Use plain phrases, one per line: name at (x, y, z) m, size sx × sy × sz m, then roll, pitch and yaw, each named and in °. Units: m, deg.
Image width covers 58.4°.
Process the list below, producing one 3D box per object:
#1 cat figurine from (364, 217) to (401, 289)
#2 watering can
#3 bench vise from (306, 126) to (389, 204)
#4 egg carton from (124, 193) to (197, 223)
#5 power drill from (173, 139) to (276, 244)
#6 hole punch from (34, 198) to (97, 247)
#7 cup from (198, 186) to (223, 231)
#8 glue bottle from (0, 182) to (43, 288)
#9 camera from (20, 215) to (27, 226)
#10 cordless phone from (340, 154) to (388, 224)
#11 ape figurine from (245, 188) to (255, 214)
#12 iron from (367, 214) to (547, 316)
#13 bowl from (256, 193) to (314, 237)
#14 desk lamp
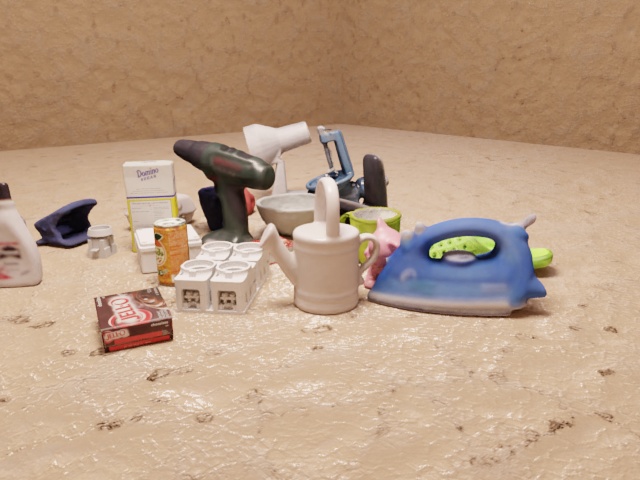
cat figurine at (0.108, 0.016, 0.944) m, size 0.067 × 0.118 × 0.128 m, roll 2°, pitch 17°, yaw 7°
watering can at (0.002, 0.005, 0.851) m, size 0.173 × 0.194 × 0.100 m, roll -10°, pitch 19°, yaw -31°
bench vise at (0.055, -0.165, 1.374) m, size 0.208 × 0.220 × 0.121 m, roll -10°, pitch 19°, yaw -29°
egg carton at (-0.359, -0.064, 1.303) m, size 0.107 × 0.069 × 0.151 m, roll 8°, pitch 19°, yaw 26°
power drill at (-0.197, -0.095, 1.161) m, size 0.228 × 0.208 × 0.076 m, roll 7°, pitch 18°, yaw 23°
hole punch at (-0.525, -0.040, 1.185) m, size 0.100 × 0.091 × 0.109 m, roll 6°, pitch 18°, yaw 20°
cup at (-0.222, -0.064, 1.256) m, size 0.091 × 0.095 × 0.117 m, roll 0°, pitch 17°, yaw 1°
glue bottle at (-0.505, -0.009, 0.935) m, size 0.078 × 0.173 × 0.037 m, roll -4°, pitch 17°, yaw -12°
camera at (-0.647, -0.018, 1.094) m, size 0.144 × 0.101 × 0.136 m, roll -13°, pitch 21°, yaw -37°
cordless phone at (0.089, -0.091, 1.186) m, size 0.094 × 0.185 × 0.147 m, roll -13°, pitch 21°, yaw -37°
ape figurine at (-0.198, -0.109, 1.413) m, size 0.078 × 0.092 × 0.076 m, roll -3°, pitch 17°, yaw -10°
iron at (0.202, 0.029, 0.861) m, size 0.258 × 0.141 × 0.118 m, roll 0°, pitch 17°, yaw 2°
bowl at (-0.056, -0.051, 1.245) m, size 0.167 × 0.075 × 0.167 m, roll 0°, pitch 17°, yaw 0°
desk lamp at (-0.099, -0.206, 1.524) m, size 0.203 × 0.214 × 0.118 m, roll -2°, pitch 17°, yaw -5°
